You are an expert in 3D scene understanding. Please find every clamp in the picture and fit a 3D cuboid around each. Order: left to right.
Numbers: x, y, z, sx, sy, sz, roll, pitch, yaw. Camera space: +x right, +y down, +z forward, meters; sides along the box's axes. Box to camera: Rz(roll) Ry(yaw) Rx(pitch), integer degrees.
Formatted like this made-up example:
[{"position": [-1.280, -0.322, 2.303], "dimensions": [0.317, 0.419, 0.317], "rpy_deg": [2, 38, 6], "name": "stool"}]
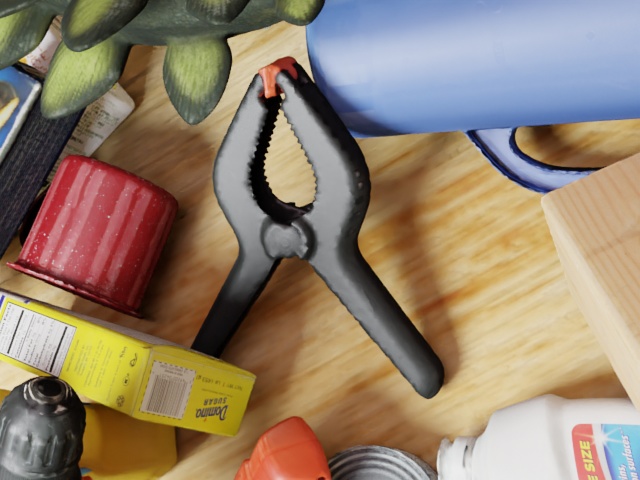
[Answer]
[{"position": [-0.004, 0.001, 0.621], "dimensions": [0.165, 0.036, 0.210], "rpy_deg": [8, 113, 17], "name": "clamp"}]

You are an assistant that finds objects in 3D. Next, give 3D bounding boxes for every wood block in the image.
[{"position": [0.190, 0.053, 0.498], "dimensions": [0.091, 0.090, 0.206], "rpy_deg": [-24, 41, 6], "name": "wood block"}]

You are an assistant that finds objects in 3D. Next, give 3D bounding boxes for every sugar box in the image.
[{"position": [-0.136, 0.071, 0.646], "dimensions": [0.177, 0.093, 0.048], "rpy_deg": [10, 80, 38], "name": "sugar box"}]

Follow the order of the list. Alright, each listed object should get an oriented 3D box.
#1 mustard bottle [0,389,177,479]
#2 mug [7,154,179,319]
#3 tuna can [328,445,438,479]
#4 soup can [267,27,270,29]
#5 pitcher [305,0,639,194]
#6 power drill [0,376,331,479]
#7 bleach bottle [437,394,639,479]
[{"position": [-0.166, 0.118, 0.614], "dimensions": [0.096, 0.191, 0.058], "rpy_deg": [-9, 75, 18], "name": "mustard bottle"}, {"position": [-0.151, -0.005, 0.696], "dimensions": [0.117, 0.093, 0.081], "rpy_deg": [14, 79, 39], "name": "mug"}, {"position": [0.034, 0.162, 0.617], "dimensions": [0.086, 0.033, 0.086], "rpy_deg": [-4, 77, 19], "name": "tuna can"}, {"position": [-0.043, -0.200, 0.704], "dimensions": [0.069, 0.068, 0.102], "rpy_deg": [21, 87, 23], "name": "soup can"}, {"position": [0.122, -0.113, 0.599], "dimensions": [0.243, 0.145, 0.149], "rpy_deg": [-5, 57, 23], "name": "pitcher"}, {"position": [-0.092, 0.138, 0.566], "dimensions": [0.057, 0.187, 0.185], "rpy_deg": [62, 140, 43], "name": "power drill"}, {"position": [0.185, 0.134, 0.553], "dimensions": [0.251, 0.068, 0.102], "rpy_deg": [0, 81, 23], "name": "bleach bottle"}]
